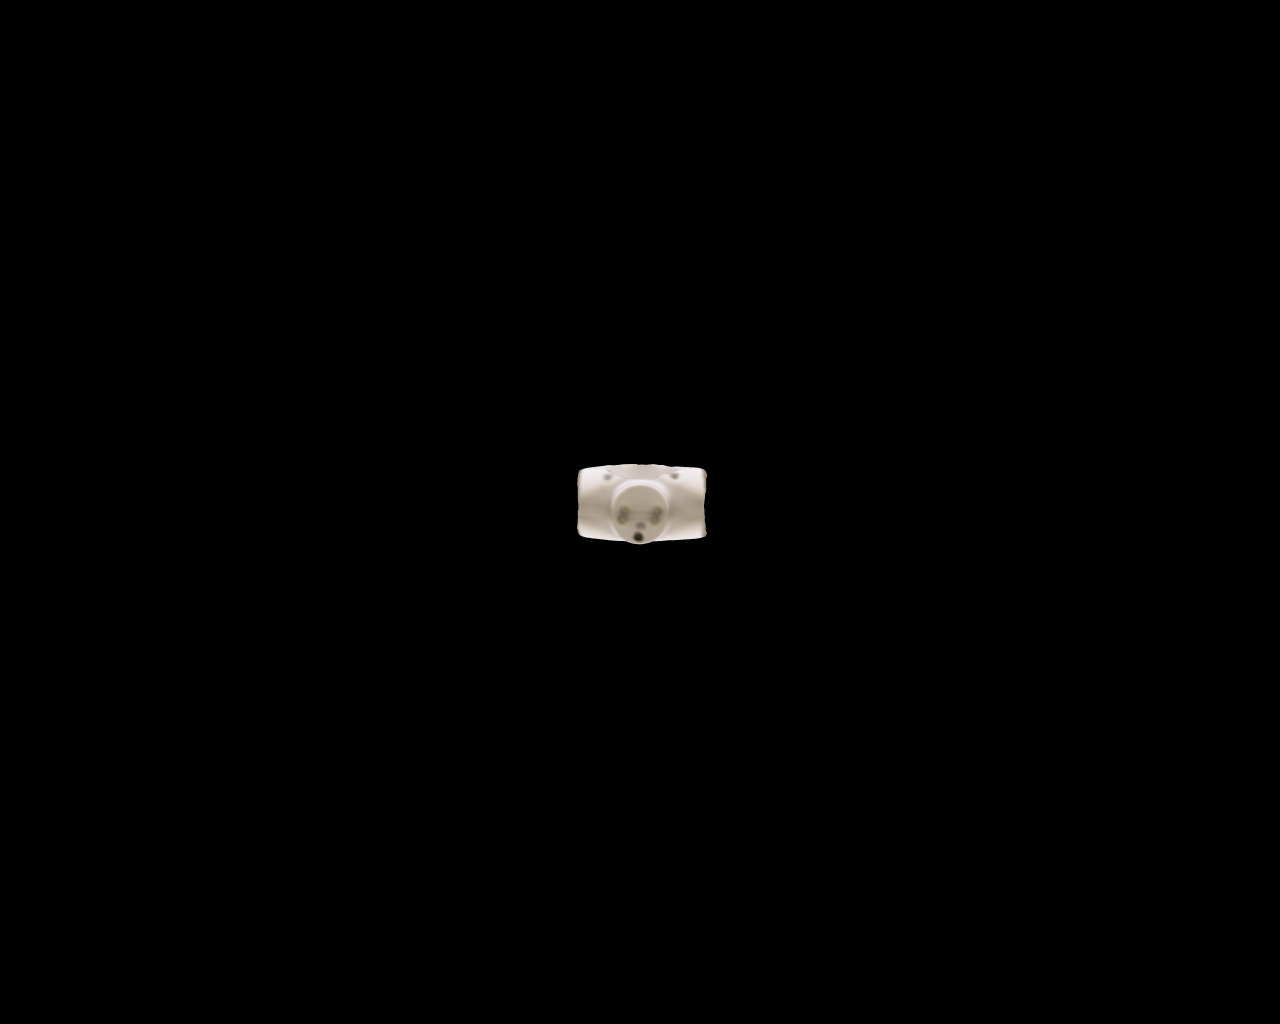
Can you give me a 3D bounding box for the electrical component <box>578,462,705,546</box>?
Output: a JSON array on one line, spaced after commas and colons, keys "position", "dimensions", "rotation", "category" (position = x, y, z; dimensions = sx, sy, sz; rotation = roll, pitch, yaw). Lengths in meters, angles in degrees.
[{"position": [0.001, -0.003, 0.650], "dimensions": [0.077, 0.044, 0.079], "rotation": [0, 12, 2], "category": "electrical component"}]
